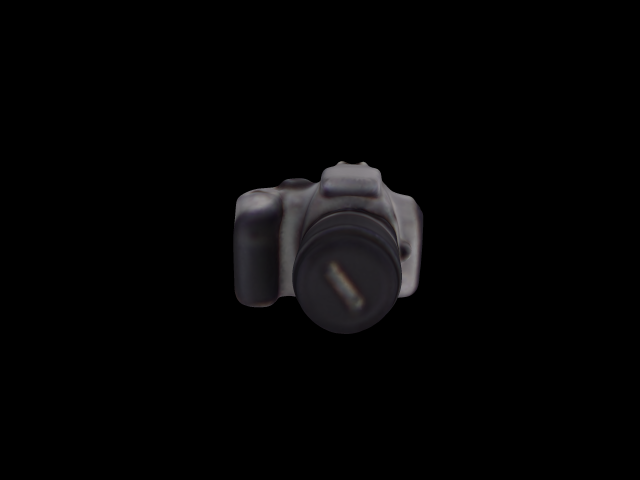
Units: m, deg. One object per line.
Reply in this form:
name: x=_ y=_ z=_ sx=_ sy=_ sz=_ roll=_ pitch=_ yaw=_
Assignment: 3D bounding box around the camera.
camera: x=0.004 y=0.001 z=0.400 sx=0.143 sy=0.101 sz=0.137 roll=1 pitch=15 yaw=4
